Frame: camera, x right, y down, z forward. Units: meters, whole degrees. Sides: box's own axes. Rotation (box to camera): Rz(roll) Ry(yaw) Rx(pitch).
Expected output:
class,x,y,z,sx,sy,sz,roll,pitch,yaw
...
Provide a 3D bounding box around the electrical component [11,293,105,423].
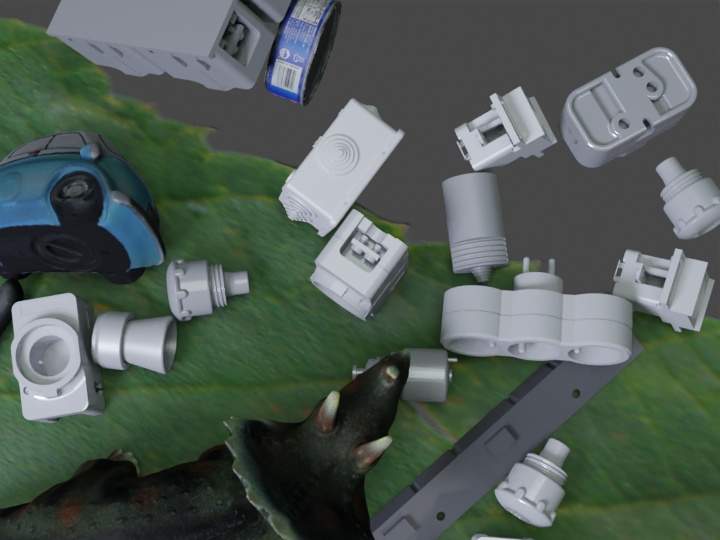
class,x,y,z,sx,sy,sz,roll,pitch,yaw
electrical component,-0.230,0.067,0.818,0.050,0.055,0.089,-10,79,1

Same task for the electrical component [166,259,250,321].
class,x,y,z,sx,sy,sz,roll,pitch,yaw
electrical component,-0.117,0.013,0.831,0.062,0.048,0.048,-7,79,-6

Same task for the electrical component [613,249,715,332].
class,x,y,z,sx,sy,sz,roll,pitch,yaw
electrical component,0.226,0.013,0.804,0.064,0.081,0.042,16,79,28

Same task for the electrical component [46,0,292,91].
class,x,y,z,sx,sy,sz,roll,pitch,yaw
electrical component,-0.142,-0.205,0.828,0.186,0.060,0.105,16,79,36

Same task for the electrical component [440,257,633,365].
class,x,y,z,sx,sy,sz,roll,pitch,yaw
electrical component,0.131,0.025,0.797,0.138,0.052,0.073,4,69,7

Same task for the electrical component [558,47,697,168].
class,x,y,z,sx,sy,sz,roll,pitch,yaw
electrical component,0.205,-0.123,0.835,0.095,0.059,0.053,-28,79,-3

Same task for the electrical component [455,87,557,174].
class,x,y,z,sx,sy,sz,roll,pitch,yaw
electrical component,0.111,-0.105,0.831,0.064,0.081,0.042,-28,78,20

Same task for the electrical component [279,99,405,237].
class,x,y,z,sx,sy,sz,roll,pitch,yaw
electrical component,-0.017,-0.077,0.817,0.048,0.100,0.099,37,83,-4

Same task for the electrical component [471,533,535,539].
class,x,y,z,sx,sy,sz,roll,pitch,yaw
electrical component,0.104,0.238,0.771,0.050,0.055,0.089,4,79,3

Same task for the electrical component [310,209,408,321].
class,x,y,z,sx,sy,sz,roll,pitch,yaw
electrical component,0.000,0.000,0.804,0.050,0.089,0.055,35,83,8

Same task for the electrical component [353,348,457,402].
class,x,y,z,sx,sy,sz,roll,pitch,yaw
electrical component,0.034,0.079,0.813,0.078,0.040,0.040,1,79,3

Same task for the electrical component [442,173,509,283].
class,x,y,z,sx,sy,sz,roll,pitch,yaw
electrical component,0.090,-0.030,0.830,0.043,0.043,0.081,-7,80,1

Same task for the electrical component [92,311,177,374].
class,x,y,z,sx,sy,sz,roll,pitch,yaw
electrical component,-0.172,0.055,0.824,0.055,0.045,0.045,5,79,4

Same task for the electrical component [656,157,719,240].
class,x,y,z,sx,sy,sz,roll,pitch,yaw
electrical component,0.253,-0.058,0.829,0.048,0.048,0.062,-29,73,-3

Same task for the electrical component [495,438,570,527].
class,x,y,z,sx,sy,sz,roll,pitch,yaw
electrical component,0.133,0.154,0.793,0.048,0.048,0.062,32,75,8
